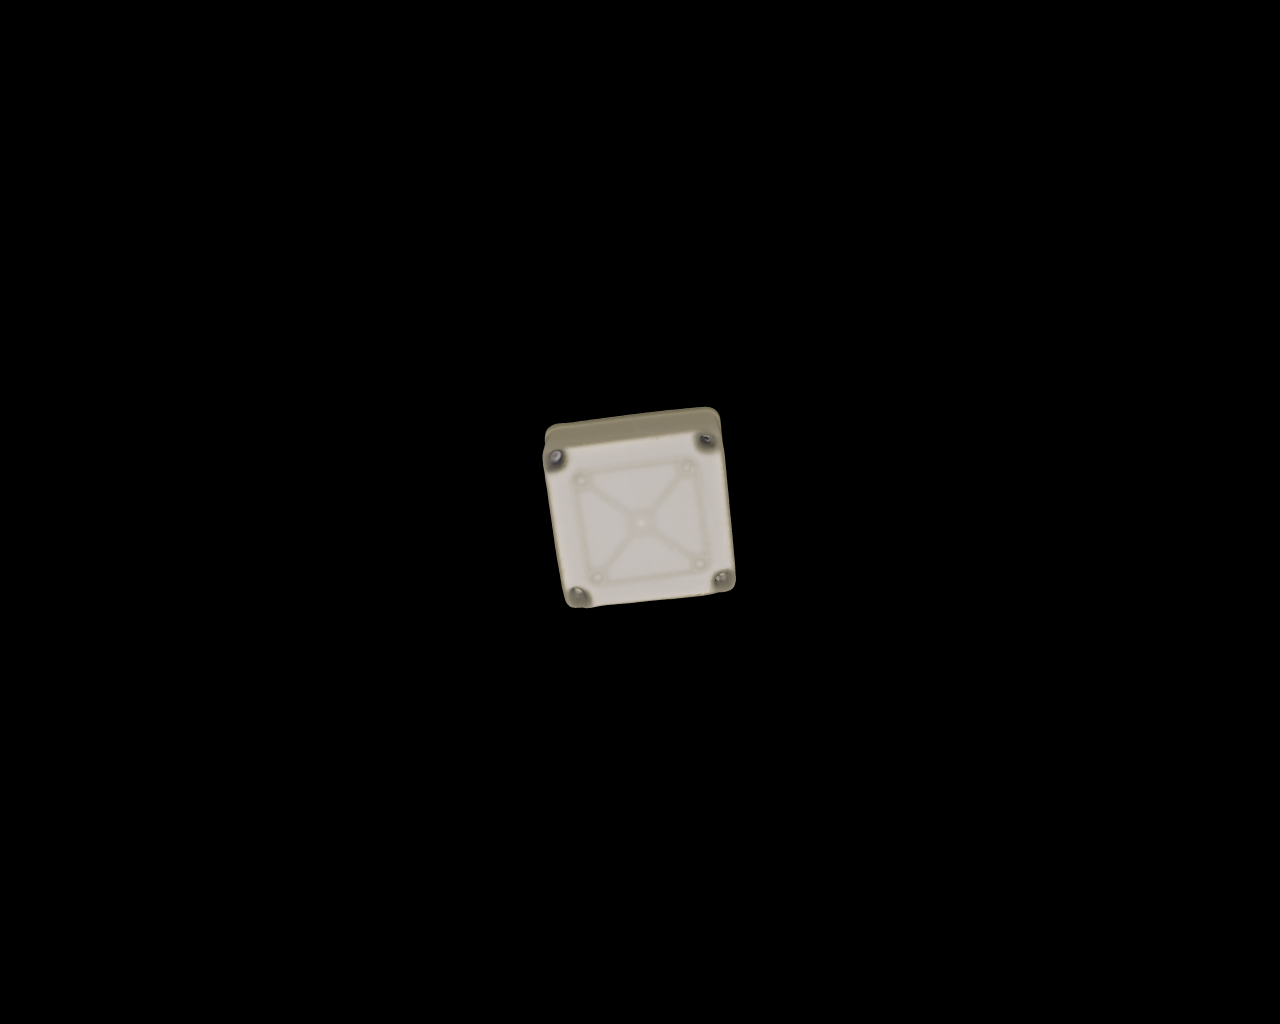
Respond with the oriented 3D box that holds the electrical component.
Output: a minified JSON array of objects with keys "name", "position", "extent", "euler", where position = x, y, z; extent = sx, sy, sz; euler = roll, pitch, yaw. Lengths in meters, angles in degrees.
[{"name":"electrical component","position":[0.001,-0.003,0.650],"extent":[0.109,0.108,0.056],"euler":[-7,20,2]}]
